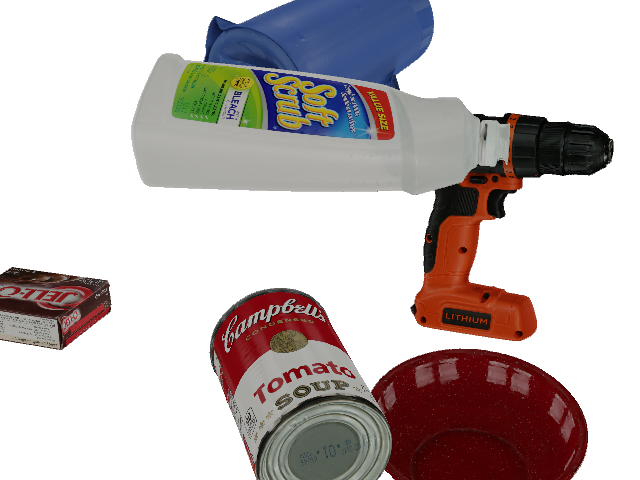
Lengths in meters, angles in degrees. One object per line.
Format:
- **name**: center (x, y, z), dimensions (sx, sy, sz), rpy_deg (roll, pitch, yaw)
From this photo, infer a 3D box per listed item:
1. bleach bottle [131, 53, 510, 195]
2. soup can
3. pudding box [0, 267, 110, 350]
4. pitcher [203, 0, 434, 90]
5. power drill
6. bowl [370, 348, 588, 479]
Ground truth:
- **bleach bottle**: center (0.003, -0.077, 0.738), dimensions (0.251, 0.068, 0.102), rpy_deg (3, 45, 9)
- **soup can**: center (-0.012, 0.078, 0.534), dimensions (0.068, 0.068, 0.102), rpy_deg (0, 27, -19)
- **pudding box**: center (-0.268, 0.062, 1.003), dimensions (0.114, 0.039, 0.090), rpy_deg (5, 20, 19)
- **pitcher**: center (0.014, -0.179, 1.065), dimensions (0.145, 0.149, 0.242), rpy_deg (15, 37, 36)
- **power drill**: center (0.148, -0.014, 0.897), dimensions (0.185, 0.188, 0.057), rpy_deg (7, 15, 26)
- **bowl**: center (0.111, 0.151, 0.786), dimensions (0.162, 0.055, 0.162), rpy_deg (-1, 35, 0)
